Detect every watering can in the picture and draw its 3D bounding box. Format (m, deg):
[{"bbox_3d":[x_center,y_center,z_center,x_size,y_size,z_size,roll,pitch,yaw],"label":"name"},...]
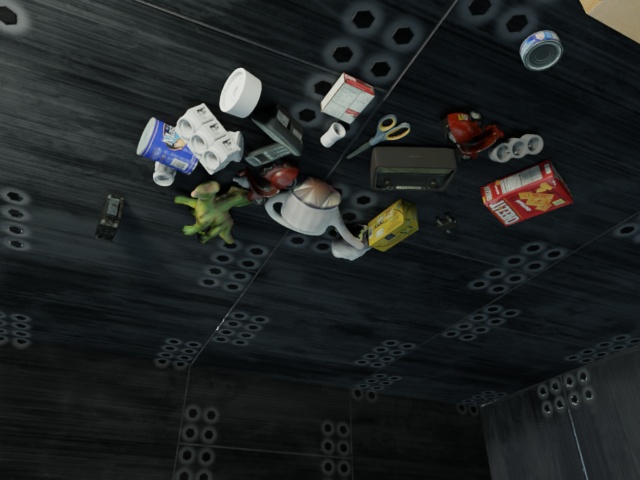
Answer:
[{"bbox_3d":[0.005,-0.079,1.577,0.347,0.106,0.219,19,143,-7],"label":"watering can"}]

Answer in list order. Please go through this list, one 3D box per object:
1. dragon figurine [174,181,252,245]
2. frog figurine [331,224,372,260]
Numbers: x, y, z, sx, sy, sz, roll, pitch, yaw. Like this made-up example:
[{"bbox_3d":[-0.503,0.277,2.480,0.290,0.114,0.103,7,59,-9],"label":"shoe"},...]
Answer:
[{"bbox_3d":[-0.290,-0.086,1.601,0.241,0.124,0.406,-19,159,17],"label":"dragon figurine"},{"bbox_3d":[0.105,0.029,1.750,0.138,0.125,0.155,-14,136,-14],"label":"frog figurine"}]
